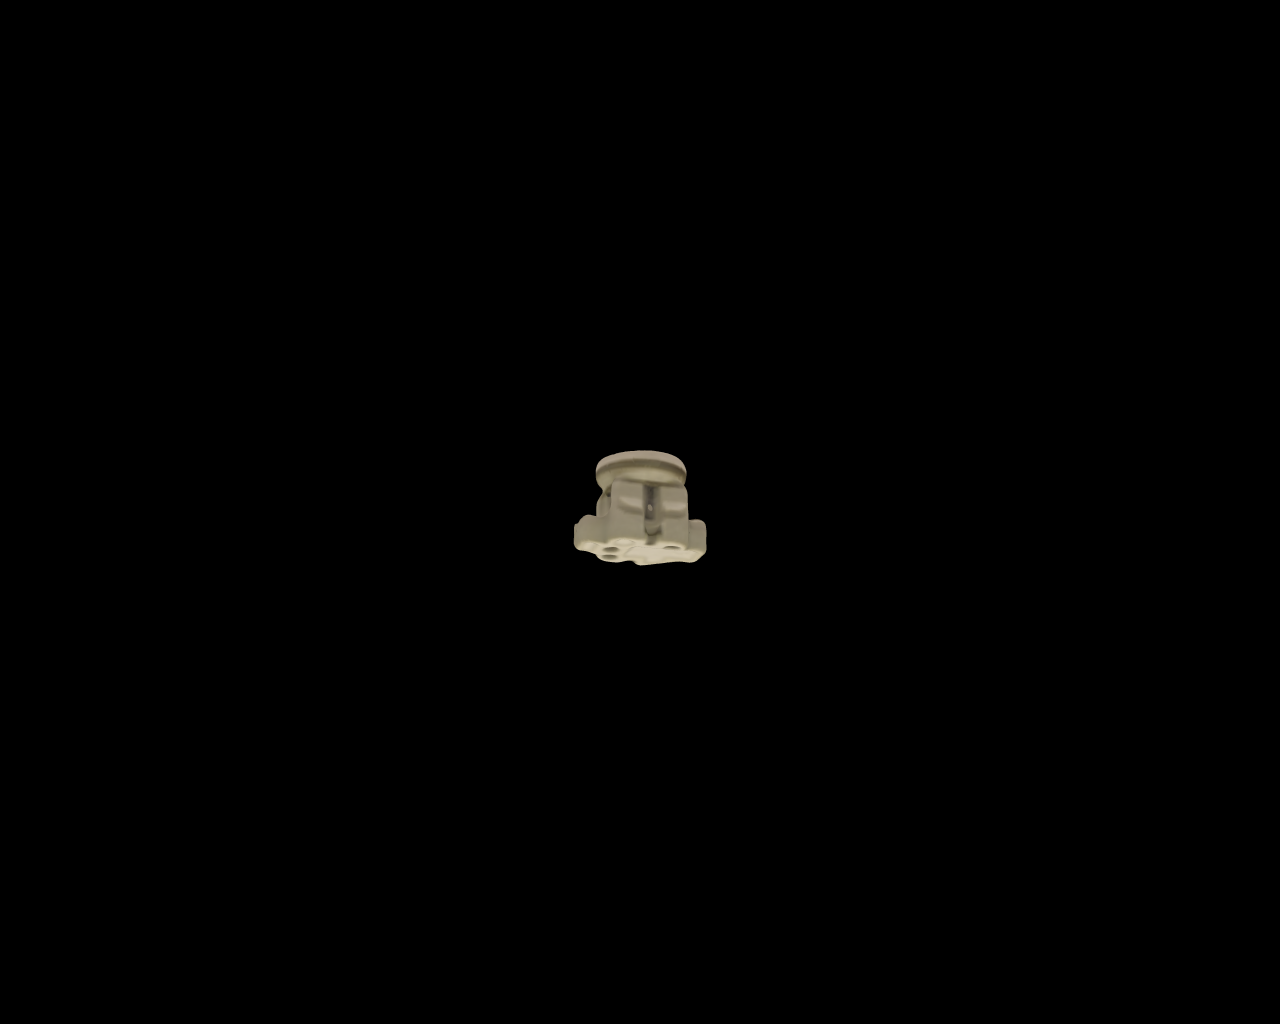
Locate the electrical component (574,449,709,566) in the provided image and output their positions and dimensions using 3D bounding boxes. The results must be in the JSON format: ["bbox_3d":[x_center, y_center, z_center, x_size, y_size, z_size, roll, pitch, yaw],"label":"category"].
[{"bbox_3d":[0.001,-0.003,0.650,0.078,0.057,0.058,6,-19,-16],"label":"electrical component"}]
